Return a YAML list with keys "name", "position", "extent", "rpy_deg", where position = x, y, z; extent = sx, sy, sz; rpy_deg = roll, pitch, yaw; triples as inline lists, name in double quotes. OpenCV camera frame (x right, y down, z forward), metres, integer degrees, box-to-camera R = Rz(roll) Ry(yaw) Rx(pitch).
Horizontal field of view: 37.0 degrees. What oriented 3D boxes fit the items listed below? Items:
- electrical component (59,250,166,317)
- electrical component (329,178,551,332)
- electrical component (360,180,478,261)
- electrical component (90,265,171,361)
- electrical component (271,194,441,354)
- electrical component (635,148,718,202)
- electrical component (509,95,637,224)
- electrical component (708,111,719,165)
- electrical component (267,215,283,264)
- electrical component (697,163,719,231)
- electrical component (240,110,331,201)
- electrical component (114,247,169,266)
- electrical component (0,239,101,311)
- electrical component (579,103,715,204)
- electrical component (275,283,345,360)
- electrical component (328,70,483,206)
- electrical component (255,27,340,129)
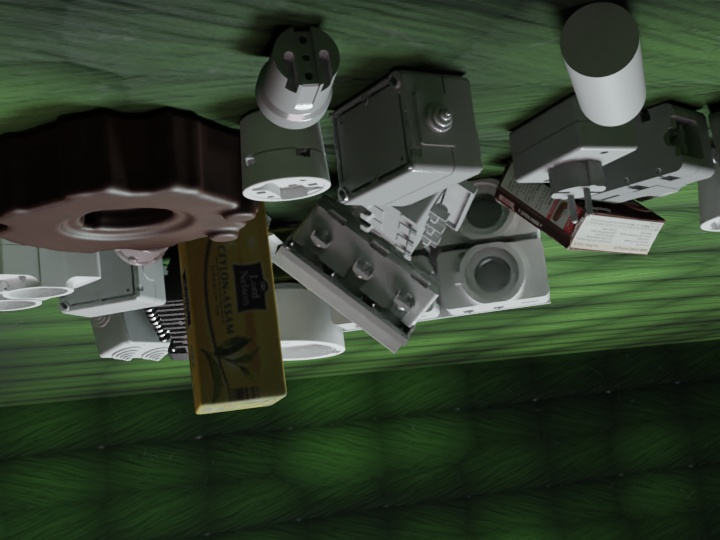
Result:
- name: "electrical component"
  position: [-0.229, 0.007, 0.973]
  extent: [0.096, 0.061, 0.061]
  rpy_deg: [-10, 170, 16]
- name: "electrical component"
  position: [0.064, -0.013, 0.933]
  extent: [0.186, 0.105, 0.060]
  rpy_deg: [-9, 170, 9]
- name: "electrical component"
  position: [0.037, -0.053, 0.771]
  extent: [0.079, 0.063, 0.121]
  rpy_deg: [33, 172, 5]
- name: "electrical component"
  position: [-0.226, 0.042, 1.081]
  extent: [0.048, 0.099, 0.100]
  rpy_deg: [-27, 161, 29]
- name: "electrical component"
  position: [0.000, 0.000, 0.851]
  extent: [0.063, 0.121, 0.078]
  rpy_deg: [-52, -176, 16]
- name: "electrical component"
  position: [0.247, -0.081, 0.859]
  extent: [0.078, 0.040, 0.040]
  rpy_deg: [-16, 167, 41]
- name: "electrical component"
  position: [0.148, -0.071, 0.742]
  extent: [0.047, 0.075, 0.083]
  rpy_deg: [-2, 170, -24]
- name: "electrical component"
  position: [0.299, -0.079, 0.797]
  extent: [0.057, 0.078, 0.113]
  rpy_deg: [-14, 169, 21]
- name: "electrical component"
  position: [-0.106, -0.014, 0.926]
  extent: [0.064, 0.081, 0.042]
  rpy_deg: [15, 173, 8]
- name: "electrical component"
  position: [0.337, -0.074, 0.905]
  extent: [0.108, 0.060, 0.108]
  rpy_deg: [-7, 171, -1]
- name: "electrical component"
  position: [-0.048, -0.073, 0.675]
  extent: [0.055, 0.047, 0.055]
  rpy_deg: [-7, 170, -1]
- name: "electrical component"
  position: [-0.165, -0.033, 0.842]
  extent: [0.048, 0.048, 0.062]
  rpy_deg: [-1, 162, -32]
- name: "electrical component"
  position: [-0.311, -0.007, 0.839]
  extent: [0.186, 0.060, 0.105]
  rpy_deg: [2, 167, -43]
- name: "electrical component"
  position: [0.207, -0.083, 0.790]
  extent: [0.056, 0.050, 0.089]
  rpy_deg: [3, 167, -45]
- name: "electrical component"
  position: [-0.068, 0.045, 0.985]
  extent: [0.108, 0.060, 0.108]
  rpy_deg: [-2, 167, 0]
- name: "electrical component"
  position: [0.033, -0.079, 0.652]
  extent: [0.061, 0.061, 0.096]
  rpy_deg: [-1, 169, -33]
- name: "electrical component"
  position: [-0.032, -0.100, 0.556]
  extent: [0.040, 0.040, 0.046]
  rpy_deg: [-4, 164, -15]
